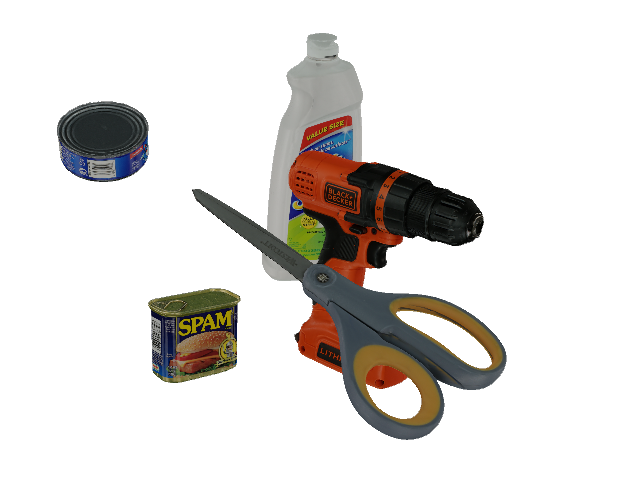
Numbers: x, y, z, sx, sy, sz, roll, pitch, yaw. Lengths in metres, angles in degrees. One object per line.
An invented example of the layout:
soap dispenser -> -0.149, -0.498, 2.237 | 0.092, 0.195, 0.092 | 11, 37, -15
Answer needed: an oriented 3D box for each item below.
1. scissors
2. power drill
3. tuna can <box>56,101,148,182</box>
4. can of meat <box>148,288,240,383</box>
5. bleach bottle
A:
scissors -> -0.001, 0.040, 0.572 | 0.202, 0.096, 0.016 | 23, -39, 11
power drill -> 0.048, 0.027, 0.907 | 0.185, 0.188, 0.057 | 21, 26, 36
tuna can -> -0.207, -0.095, 1.022 | 0.086, 0.034, 0.086 | 3, 43, -3
can of meat -> -0.141, 0.107, 1.201 | 0.101, 0.084, 0.058 | -9, 18, -36
bleach bottle -> -0.009, -0.084, 1.087 | 0.102, 0.251, 0.068 | -5, 27, -12
